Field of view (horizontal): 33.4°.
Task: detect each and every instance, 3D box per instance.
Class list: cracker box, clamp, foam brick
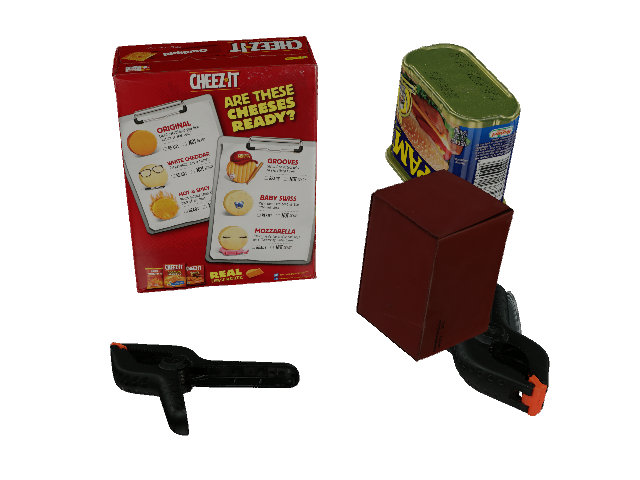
[{"bbox_3d":[-0.086,-0.064,0.923,0.164,0.214,0.072,-4,33,-7],"label":"cracker box"},{"bbox_3d":[0.149,0.086,0.920,0.120,0.039,0.172,-18,38,-26],"label":"clamp"},{"bbox_3d":[0.057,0.012,0.546,0.052,0.078,0.051,-18,41,-33],"label":"foam brick"},{"bbox_3d":[-0.150,0.142,1.084,0.210,0.036,0.164,9,17,33],"label":"clamp"}]

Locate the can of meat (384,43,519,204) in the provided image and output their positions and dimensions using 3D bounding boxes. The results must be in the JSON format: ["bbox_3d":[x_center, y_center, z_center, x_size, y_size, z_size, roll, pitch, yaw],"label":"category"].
[{"bbox_3d":[0.089,-0.074,0.726,0.057,0.084,0.102,-13,43,-20],"label":"can of meat"}]

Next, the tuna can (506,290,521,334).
[{"bbox_3d":[0.217,0.105,1.288,0.034,0.086,0.086,-8,-3,21],"label":"tuna can"}]
